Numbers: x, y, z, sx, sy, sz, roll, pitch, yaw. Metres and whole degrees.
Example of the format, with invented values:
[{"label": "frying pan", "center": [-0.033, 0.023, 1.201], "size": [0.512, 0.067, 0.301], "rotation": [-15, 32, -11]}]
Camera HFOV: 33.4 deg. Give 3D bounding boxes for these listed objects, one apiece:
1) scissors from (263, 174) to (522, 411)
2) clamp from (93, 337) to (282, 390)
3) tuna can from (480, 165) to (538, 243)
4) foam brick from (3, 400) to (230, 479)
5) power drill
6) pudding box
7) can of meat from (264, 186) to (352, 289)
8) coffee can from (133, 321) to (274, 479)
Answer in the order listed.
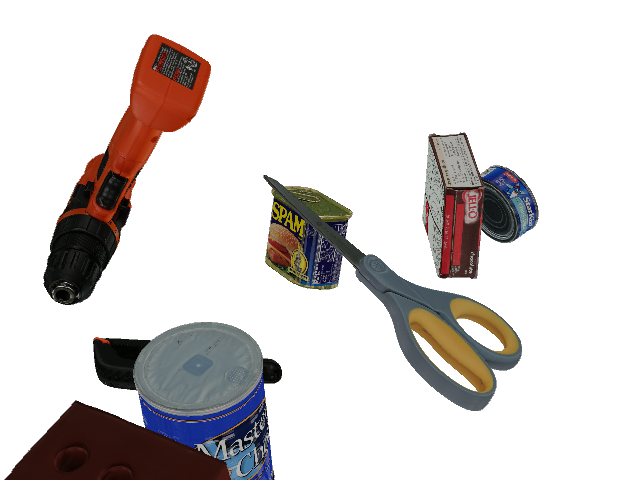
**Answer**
[{"label": "scissors", "center": [0.051, 0.023, 0.667], "size": [0.096, 0.016, 0.202], "rotation": [-7, 48, -41]}, {"label": "clamp", "center": [-0.168, 0.137, 1.087], "size": [0.210, 0.036, 0.164], "rotation": [9, 17, 32]}, {"label": "tuna can", "center": [0.205, -0.041, 1.217], "size": [0.033, 0.086, 0.086], "rotation": [-33, 15, -24]}, {"label": "foam brick", "center": [-0.079, 0.111, 0.431], "size": [0.078, 0.051, 0.052], "rotation": [17, 43, 22]}, {"label": "power drill", "center": [-0.159, -0.058, 0.851], "size": [0.057, 0.188, 0.184], "rotation": [27, 33, -17]}, {"label": "pudding box", "center": [0.117, -0.032, 0.940], "size": [0.039, 0.090, 0.113], "rotation": [-1, 30, -4]}, {"label": "can of meat", "center": [-0.016, -0.003, 1.139], "size": [0.057, 0.084, 0.102], "rotation": [-3, 21, -32]}, {"label": "coffee can", "center": [-0.094, 0.153, 0.883], "size": [0.103, 0.140, 0.103], "rotation": [-2, 36, 1]}]
